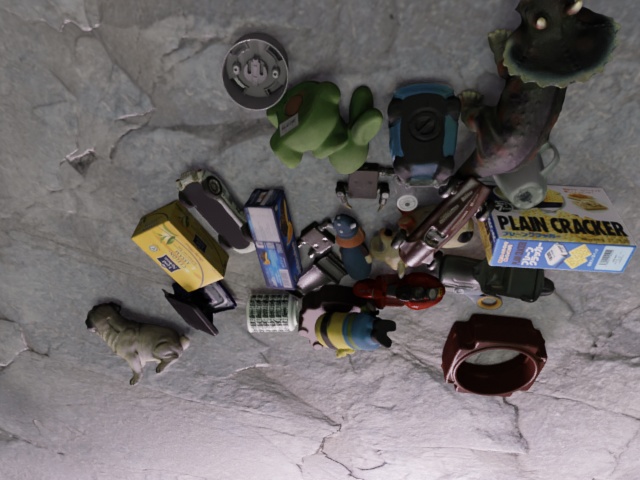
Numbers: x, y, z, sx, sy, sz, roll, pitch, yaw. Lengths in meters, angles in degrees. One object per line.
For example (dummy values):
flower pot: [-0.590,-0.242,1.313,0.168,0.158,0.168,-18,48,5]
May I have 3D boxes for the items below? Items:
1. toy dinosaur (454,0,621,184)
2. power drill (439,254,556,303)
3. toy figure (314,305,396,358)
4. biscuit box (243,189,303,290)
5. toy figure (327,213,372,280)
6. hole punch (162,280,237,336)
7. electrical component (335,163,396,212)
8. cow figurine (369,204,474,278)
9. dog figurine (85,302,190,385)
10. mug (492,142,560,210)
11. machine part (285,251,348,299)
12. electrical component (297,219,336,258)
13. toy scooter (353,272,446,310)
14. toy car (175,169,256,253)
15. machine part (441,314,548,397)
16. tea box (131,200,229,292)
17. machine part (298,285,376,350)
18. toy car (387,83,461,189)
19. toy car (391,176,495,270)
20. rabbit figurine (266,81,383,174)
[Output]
toy dinosaur: [0.274,-0.178,0.750,0.131,0.192,0.404,9,131,0]
power drill: [0.341,0.068,0.982,0.232,0.207,0.086,10,93,6]
toy figure: [0.065,0.175,1.056,0.089,0.082,0.180,52,147,-17]
biscuit box: [-0.084,0.002,1.010,0.059,0.063,0.202,3,130,18]
toy figure: [0.059,0.008,1.023,0.064,0.058,0.154,-13,125,7]
hole punch: [-0.255,0.132,1.151,0.116,0.092,0.142,8,143,39]
electrical component: [0.078,-0.092,0.939,0.102,0.045,0.078,7,133,-2]
cow figurine: [0.185,-0.006,0.986,0.195,0.085,0.127,-15,123,16]
dog figurine: [-0.412,0.206,1.220,0.172,0.121,0.190,-30,110,-13]
mug: [0.336,-0.104,0.866,0.109,0.107,0.080,-29,125,29]
machine part: [-0.007,0.077,1.102,0.139,0.039,0.084,-32,127,27]
electrical component: [-0.002,-0.003,1.040,0.063,0.021,0.094,37,124,-25]
toy scooter: [0.154,0.100,1.046,0.184,0.135,0.075,1,89,8]
toy car: [-0.183,-0.051,0.992,0.074,0.056,0.201,-18,127,28]
machine part: [0.386,0.264,1.204,0.201,0.087,0.201,6,130,-1]
tea box: [-0.268,0.015,1.047,0.098,0.068,0.169,-24,127,23]
machine part: [0.037,0.173,1.172,0.179,0.056,0.179,1,131,2]
toy car: [0.162,-0.154,0.833,0.109,0.161,0.103,-2,175,11]
toy car: [0.199,-0.022,0.882,0.089,0.053,0.202,34,132,-7]
rabbit figurine: [0.021,-0.176,0.847,0.159,0.121,0.170,-36,138,23]
